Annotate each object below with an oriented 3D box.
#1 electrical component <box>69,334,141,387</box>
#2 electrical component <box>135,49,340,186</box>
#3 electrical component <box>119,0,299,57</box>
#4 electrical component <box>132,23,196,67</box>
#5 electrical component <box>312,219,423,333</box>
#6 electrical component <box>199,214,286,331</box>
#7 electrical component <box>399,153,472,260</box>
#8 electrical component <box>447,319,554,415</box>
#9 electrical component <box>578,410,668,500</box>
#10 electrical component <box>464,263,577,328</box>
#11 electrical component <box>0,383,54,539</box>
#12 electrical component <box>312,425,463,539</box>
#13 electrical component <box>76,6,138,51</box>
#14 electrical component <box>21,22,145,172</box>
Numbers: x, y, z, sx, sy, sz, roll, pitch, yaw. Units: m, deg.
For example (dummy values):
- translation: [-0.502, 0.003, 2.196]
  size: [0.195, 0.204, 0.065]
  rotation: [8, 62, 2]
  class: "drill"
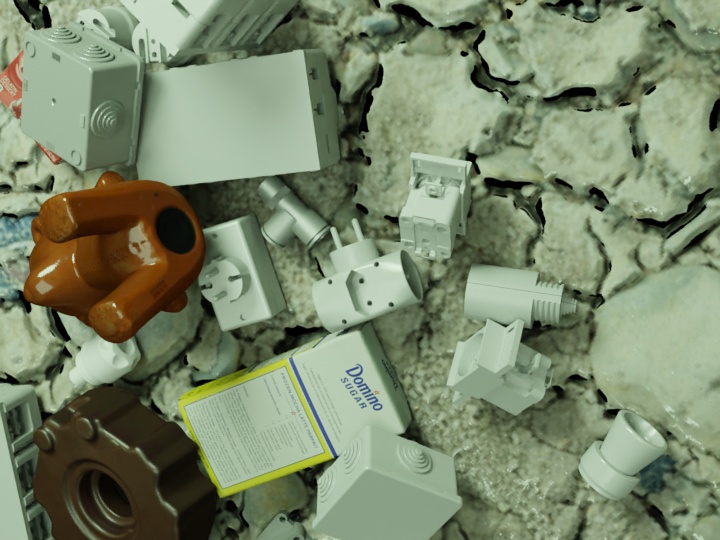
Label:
- translation: [-0.224, 0.079, 0.928]
  size: [0.062, 0.043, 0.043]
  rotation: [-34, 91, 22]
  class: "electrical component"
- translation: [-0.098, -0.117, 0.838]
  size: [0.150, 0.062, 0.089]
  rotation: [-5, 101, 17]
  class: "electrical component"
- translation: [-0.112, -0.210, 0.774]
  size: [0.089, 0.150, 0.061]
  rotation: [46, 111, 2]
  class: "electrical component"
- translation: [-0.154, -0.180, 0.848]
  size: [0.040, 0.046, 0.040]
  rotation: [4, 103, 15]
  class: "electrical component"
- translation: [0.000, 0.000, 0.846]
  size: [0.077, 0.043, 0.079]
  rotation: [-21, 87, 17]
  class: "electrical component"
- translation: [-0.104, 0.006, 0.860]
  size: [0.047, 0.076, 0.083]
  rotation: [-16, 97, 19]
  class: "electrical component"
- translation: [0.056, -0.046, 0.801]
  size: [0.042, 0.063, 0.081]
  rotation: [10, 146, 14]
  class: "electrical component"
- translation: [0.108, 0.077, 0.818]
  size: [0.064, 0.042, 0.081]
  rotation: [29, 144, -12]
  class: "electrical component"
- translation: [0.199, 0.141, 0.818]
  size: [0.045, 0.045, 0.055]
  rotation: [36, 110, 6]
  class: "electrical component"
- translation: [0.123, 0.022, 0.814]
  size: [0.081, 0.043, 0.043]
  rotation: [8, 104, 14]
  class: "electrical component"
- translation: [-0.330, 0.184, 0.973]
  size: [0.089, 0.062, 0.150]
  rotation: [-6, 101, 18]
  class: "electrical component"
- translation: [0.021, 0.176, 0.851]
  size: [0.100, 0.048, 0.099]
  rotation: [24, 126, -18]
  class: "electrical component"
- translation: [-0.204, -0.191, 0.860]
  size: [0.040, 0.046, 0.040]
  rotation: [4, 103, 15]
  class: "electrical component"
- translation: [-0.213, -0.131, 0.817]
  size: [0.100, 0.048, 0.099]
  rotation: [31, 124, 30]
  class: "electrical component"
